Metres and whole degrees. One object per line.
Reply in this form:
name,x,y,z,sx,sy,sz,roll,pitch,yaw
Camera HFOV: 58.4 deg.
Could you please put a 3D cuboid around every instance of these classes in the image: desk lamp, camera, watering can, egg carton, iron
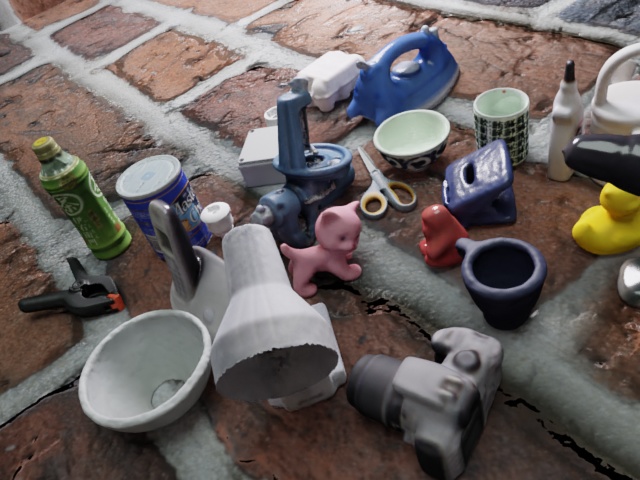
desk lamp,-0.047,0.099,0.622,0.118,0.214,0.203,-19,41,0
camera,0.105,0.150,0.598,0.136,0.101,0.143,15,51,32
watering can,0.411,-0.175,0.764,0.101,0.194,0.172,-18,41,2
egg carton,0.023,-0.326,1.163,0.107,0.069,0.150,26,58,39
iron,0.161,-0.314,1.044,0.259,0.142,0.118,-39,45,-21

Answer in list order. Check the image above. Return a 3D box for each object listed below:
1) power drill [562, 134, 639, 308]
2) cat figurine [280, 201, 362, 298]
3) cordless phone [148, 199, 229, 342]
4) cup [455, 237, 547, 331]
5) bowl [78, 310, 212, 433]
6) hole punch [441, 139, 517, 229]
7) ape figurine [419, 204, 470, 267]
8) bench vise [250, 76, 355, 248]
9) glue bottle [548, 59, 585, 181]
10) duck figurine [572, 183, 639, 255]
power drill,0.373,-0.018,0.598,0.228,0.209,0.076,5,47,24
cat figurine,0.007,0.003,0.779,0.128,0.118,0.067,-22,41,-4
cordless phone,-0.161,0.040,0.749,0.147,0.185,0.094,25,57,38
cup,0.205,0.053,0.669,0.092,0.095,0.117,-34,44,-17
bowl,-0.203,0.171,0.707,0.167,0.075,0.167,-10,42,10
hole punch,0.222,-0.078,0.807,0.101,0.091,0.108,-6,43,14
ape figurine,0.158,-0.010,0.757,0.076,0.092,0.078,9,49,28
bench vise,-0.026,-0.109,0.833,0.121,0.220,0.207,2,45,22
glue bottle,0.344,-0.170,0.799,0.037,0.173,0.078,14,51,32
duck figurine,0.366,-0.037,0.713,0.104,0.086,0.077,-25,42,-6
